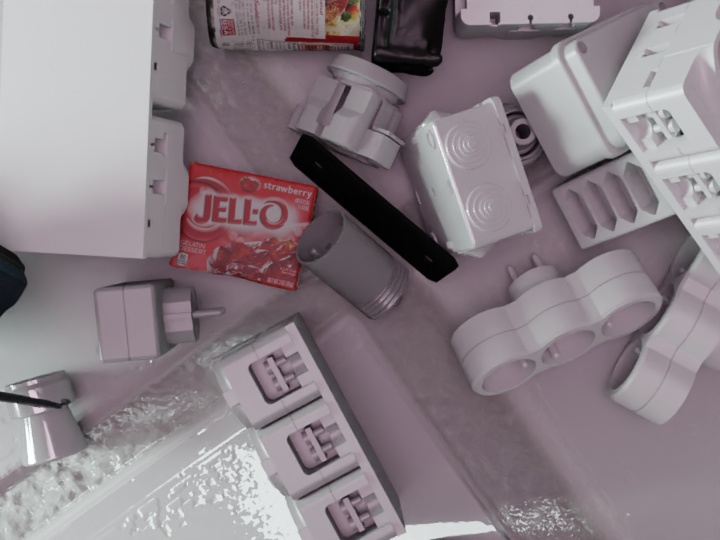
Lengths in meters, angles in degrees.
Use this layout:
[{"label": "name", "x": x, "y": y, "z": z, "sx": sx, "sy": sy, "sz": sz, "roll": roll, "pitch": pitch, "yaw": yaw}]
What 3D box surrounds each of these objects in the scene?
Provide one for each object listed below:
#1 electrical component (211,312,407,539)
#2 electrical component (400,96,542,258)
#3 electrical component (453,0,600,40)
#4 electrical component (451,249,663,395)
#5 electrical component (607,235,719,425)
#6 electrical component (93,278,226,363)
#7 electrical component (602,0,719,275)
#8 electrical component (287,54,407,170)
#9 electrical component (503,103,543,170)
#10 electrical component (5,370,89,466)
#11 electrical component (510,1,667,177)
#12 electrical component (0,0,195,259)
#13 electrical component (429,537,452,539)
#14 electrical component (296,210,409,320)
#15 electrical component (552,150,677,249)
[{"label": "electrical component", "x": -0.034, "y": 0.110, "z": 0.709, "sx": 0.062, "sy": 0.089, "sz": 0.150, "roll": -28, "pitch": 92, "yaw": 0}, {"label": "electrical component", "x": 0.068, "y": -0.057, "z": 0.701, "sx": 0.048, "sy": 0.100, "sz": 0.099, "roll": -19, "pitch": 92, "yaw": -13}, {"label": "electrical component", "x": 0.109, "y": -0.184, "z": 0.717, "sx": 0.089, "sy": 0.055, "sz": 0.050, "roll": -2, "pitch": 92, "yaw": -1}, {"label": "electrical component", "x": 0.125, "y": 0.022, "z": 0.728, "sx": 0.138, "sy": 0.052, "sz": 0.073, "roll": -26, "pitch": 59, "yaw": 4}, {"label": "electrical component", "x": 0.234, "y": 0.044, "z": 0.730, "sx": 0.074, "sy": 0.052, "sz": 0.138, "roll": 29, "pitch": 91, "yaw": -2}, {"label": "electrical component", "x": -0.127, "y": 0.030, "z": 0.707, "sx": 0.076, "sy": 0.083, "sz": 0.047, "roll": -5, "pitch": 92, "yaw": -1}, {"label": "electrical component", "x": 0.224, "y": -0.080, "z": 0.651, "sx": 0.150, "sy": 0.062, "sz": 0.089, "roll": 47, "pitch": 57, "yaw": -27}, {"label": "electrical component", "x": -0.003, "y": -0.107, "z": 0.715, "sx": 0.078, "sy": 0.058, "sz": 0.057, "roll": 24, "pitch": 89, "yaw": 31}, {"label": "electrical component", "x": 0.104, "y": -0.090, "z": 0.718, "sx": 0.048, "sy": 0.062, "sz": 0.048, "roll": 0, "pitch": 92, "yaw": -1}, {"label": "electrical component", "x": -0.213, "y": 0.100, "z": 0.728, "sx": 0.045, "sy": 0.045, "sz": 0.055, "roll": -15, "pitch": 92, "yaw": 0}, {"label": "electrical component", "x": 0.163, "y": -0.118, "z": 0.693, "sx": 0.113, "sy": 0.057, "sz": 0.078, "roll": -30, "pitch": 93, "yaw": -37}, {"label": "electrical component", "x": -0.171, "y": -0.103, "z": 0.699, "sx": 0.105, "sy": 0.060, "sz": 0.186, "roll": 3, "pitch": 92, "yaw": 16}, {"label": "electrical component", "x": 0.040, "y": 0.209, "z": 0.720, "sx": 0.079, "sy": 0.077, "sz": 0.043, "roll": 7, "pitch": 92, "yaw": -2}, {"label": "electrical component", "x": 0.000, "y": 0.000, "z": 0.722, "sx": 0.043, "sy": 0.043, "sz": 0.081, "roll": -49, "pitch": 123, "yaw": 1}, {"label": "electrical component", "x": 0.188, "y": -0.059, "z": 0.719, "sx": 0.076, "sy": 0.083, "sz": 0.047, "roll": -30, "pitch": 93, "yaw": -38}]
